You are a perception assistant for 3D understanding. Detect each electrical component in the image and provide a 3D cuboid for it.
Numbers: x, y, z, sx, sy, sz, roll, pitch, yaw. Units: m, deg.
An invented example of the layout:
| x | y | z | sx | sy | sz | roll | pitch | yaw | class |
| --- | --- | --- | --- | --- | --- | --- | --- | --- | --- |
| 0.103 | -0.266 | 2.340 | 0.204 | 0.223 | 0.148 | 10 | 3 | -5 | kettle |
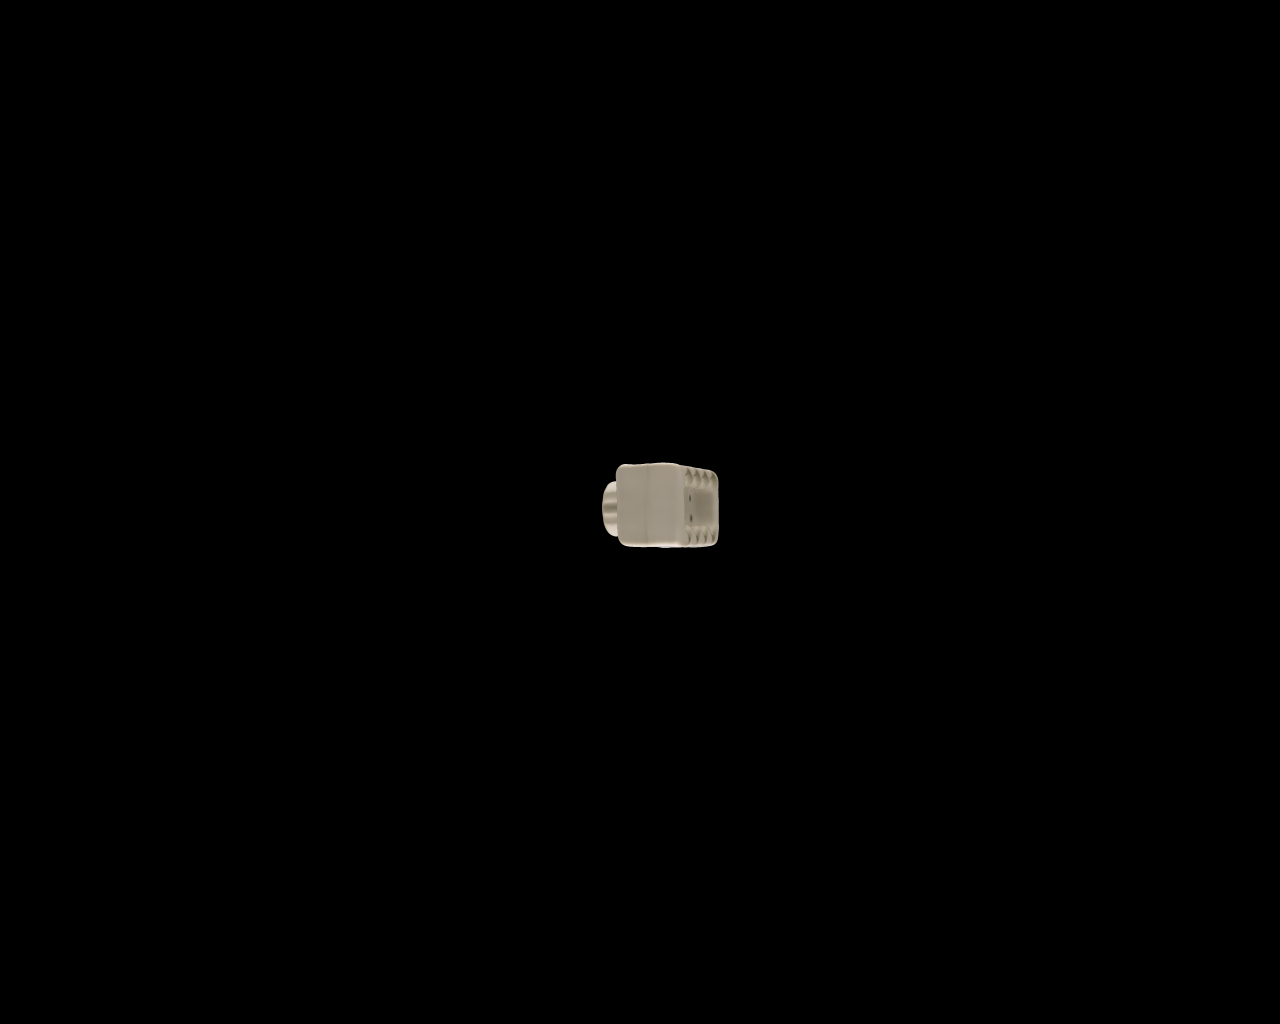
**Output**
| x | y | z | sx | sy | sz | roll | pitch | yaw | class |
| --- | --- | --- | --- | --- | --- | --- | --- | --- | --- |
| 0.001 | -0.003 | 0.650 | 0.076 | 0.047 | 0.083 | -1 | -2 | 20 | electrical component |
